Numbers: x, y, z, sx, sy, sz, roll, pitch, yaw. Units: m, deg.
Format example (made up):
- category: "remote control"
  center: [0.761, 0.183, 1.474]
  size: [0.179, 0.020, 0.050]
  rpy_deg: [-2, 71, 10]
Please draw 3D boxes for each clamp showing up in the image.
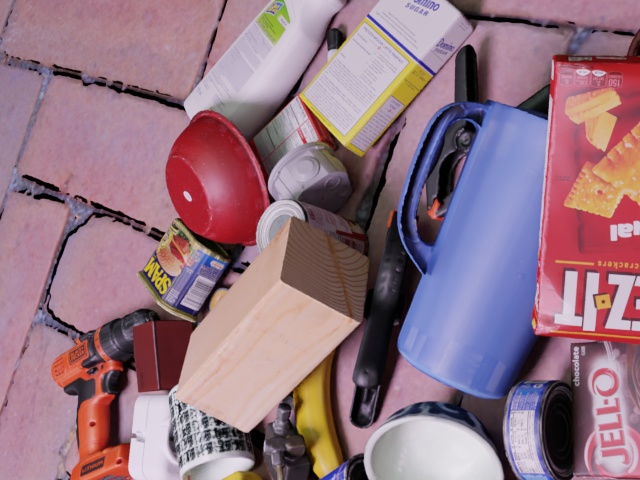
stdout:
- category: "clamp"
  center: [0.059, 0.073, 1.017]
  size: [0.036, 0.164, 0.210]
  rpy_deg: [12, 61, 4]
- category: "clamp"
  center: [0.144, -0.103, 1.026]
  size: [0.171, 0.039, 0.120]
  rpy_deg: [-56, 49, 13]

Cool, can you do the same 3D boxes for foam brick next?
- category: "foam brick"
  center: [-0.175, 0.131, 1.207]
  size: [0.053, 0.051, 0.078]
  rpy_deg: [-17, 77, 52]

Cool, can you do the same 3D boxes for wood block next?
- category: "wood block"
  center: [-0.048, 0.086, 1.031]
  size: [0.206, 0.090, 0.090]
  rpy_deg: [-48, 21, 37]

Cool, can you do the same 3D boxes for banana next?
- category: "banana"
  center: [0.003, 0.149, 1.074]
  size: [0.070, 0.037, 0.198]
  rpy_deg: [-5, 75, 42]

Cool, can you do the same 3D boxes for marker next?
- category: "marker"
  center: [0.017, -0.177, 1.170]
  size: [0.020, 0.020, 0.121]
  rpy_deg: [-15, 68, 37]

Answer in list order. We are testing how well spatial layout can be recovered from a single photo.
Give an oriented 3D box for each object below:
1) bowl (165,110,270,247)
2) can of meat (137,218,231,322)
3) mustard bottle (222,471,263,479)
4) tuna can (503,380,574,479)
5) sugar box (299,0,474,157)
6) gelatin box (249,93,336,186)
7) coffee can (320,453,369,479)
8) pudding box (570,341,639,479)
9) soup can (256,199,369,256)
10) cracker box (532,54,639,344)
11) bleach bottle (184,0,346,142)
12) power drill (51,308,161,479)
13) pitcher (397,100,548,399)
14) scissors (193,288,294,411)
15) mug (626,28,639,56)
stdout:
- category: "bowl"
  center: [-0.123, -0.058, 1.174]
  size: [0.162, 0.055, 0.162]
  rpy_deg: [37, 139, 39]
- category: "can of meat"
  center: [-0.154, 0.032, 1.221]
  size: [0.084, 0.057, 0.102]
  rpy_deg: [-57, 36, 7]
- category: "mustard bottle"
  center: [-0.129, 0.323, 1.121]
  size: [0.192, 0.058, 0.096]
  rpy_deg: [-35, 56, 28]
- category: "tuna can"
  center: [0.186, 0.158, 0.883]
  size: [0.034, 0.086, 0.086]
  rpy_deg: [-8, 72, 37]
- category: "sugar box"
  center: [0.067, -0.182, 1.100]
  size: [0.176, 0.048, 0.093]
  rpy_deg: [-46, 57, 10]
- category: "gelatin box"
  center: [-0.031, -0.106, 1.183]
  size: [0.089, 0.030, 0.073]
  rpy_deg: [-41, 53, 25]
- category: "coffee can"
  center: [0.010, 0.276, 0.987]
  size: [0.140, 0.102, 0.103]
  rpy_deg: [-39, 55, 26]
- category: "pudding box"
  center: [0.251, 0.137, 0.864]
  size: [0.090, 0.039, 0.113]
  rpy_deg: [-9, 71, 39]
- category: "soup can"
  center: [-0.007, 0.001, 1.083]
  size: [0.069, 0.102, 0.068]
  rpy_deg: [-12, 71, 37]
- category: "cracker box"
  center: [0.250, -0.030, 0.803]
  size: [0.164, 0.072, 0.214]
  rpy_deg: [4, 103, 12]
- category: "bleach bottle"
  center: [-0.047, -0.215, 1.208]
  size: [0.251, 0.068, 0.103]
  rpy_deg: [-48, 50, 17]
- category: "power drill"
  center: [-0.245, 0.190, 1.262]
  size: [0.185, 0.057, 0.187]
  rpy_deg: [-32, 56, 34]
- category: "pitcher"
  center: [0.150, 0.005, 0.925]
  size: [0.149, 0.144, 0.243]
  rpy_deg: [29, 100, 38]
- category: "scissors"
  center: [-0.074, 0.114, 1.164]
  size: [0.202, 0.016, 0.096]
  rpy_deg: [17, 89, 42]
- category: "mug"
  center: [0.310, -0.148, 0.870]
  size: [0.093, 0.081, 0.117]
  rpy_deg: [-6, 74, 39]
